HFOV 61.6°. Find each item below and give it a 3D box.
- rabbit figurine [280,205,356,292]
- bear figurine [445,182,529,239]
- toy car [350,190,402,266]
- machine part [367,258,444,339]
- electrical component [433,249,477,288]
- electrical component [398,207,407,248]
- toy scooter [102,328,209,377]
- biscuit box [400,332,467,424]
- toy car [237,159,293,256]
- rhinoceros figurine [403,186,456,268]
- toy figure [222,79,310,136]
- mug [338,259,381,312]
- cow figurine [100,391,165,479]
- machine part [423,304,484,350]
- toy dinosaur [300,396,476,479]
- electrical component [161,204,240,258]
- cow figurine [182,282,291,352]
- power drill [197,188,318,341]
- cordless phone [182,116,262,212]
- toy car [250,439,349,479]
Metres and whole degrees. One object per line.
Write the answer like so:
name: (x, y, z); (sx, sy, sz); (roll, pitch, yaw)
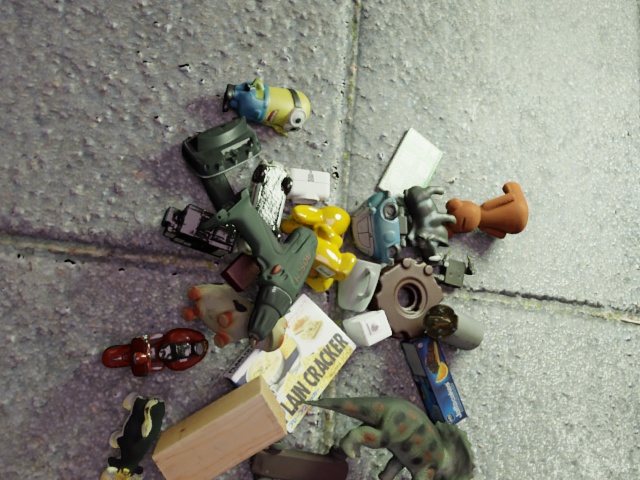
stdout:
rabbit figurine: (-0.002, -0.003, 1.097); (0.162, 0.122, 0.173); (31, 57, -7)
bear figurine: (0.383, -0.064, 1.272); (0.196, 0.132, 0.120); (0, 119, 5)
toy car: (0.115, -0.024, 1.149); (0.103, 0.109, 0.161); (-4, 96, -2)
machine part: (0.187, 0.127, 1.174); (0.179, 0.056, 0.179); (3, 82, -23)
electrical component: (0.309, 0.068, 1.242); (0.102, 0.045, 0.078); (22, 72, -19)
electrical component: (0.178, -0.023, 1.188); (0.021, 0.063, 0.094); (-1, 71, 0)
toy scooter: (-0.273, 0.193, 0.919); (0.184, 0.135, 0.075); (-4, 83, -25)
biscuit box: (0.248, 0.303, 1.172); (0.063, 0.059, 0.202); (-22, 92, -25)
toy car: (-0.106, -0.061, 1.031); (0.073, 0.056, 0.201); (23, 65, -27)
rhinoceros figurine: (0.241, -0.032, 1.203); (0.112, 0.073, 0.190); (-20, 98, -27)
toy figure: (-0.106, -0.278, 1.093); (0.180, 0.082, 0.089); (11, 80, -20)
mug: (0.083, 0.095, 1.110); (0.081, 0.110, 0.107); (13, 91, -26)
cow figurine: (-0.311, 0.344, 0.900); (0.068, 0.098, 0.167); (24, 73, -26)
machine part: (0.290, 0.190, 1.156); (0.243, 0.079, 0.079); (26, 70, -51)
toy dinosaur: (0.159, 0.383, 1.051); (0.192, 0.131, 0.404); (-46, 110, -11)
electrical component: (-0.222, -0.018, 0.984); (0.134, 0.115, 0.058); (22, 72, -21)
cow figurine: (-0.141, 0.141, 0.970); (0.127, 0.195, 0.085); (-17, 126, -48)
power drill: (-0.108, 0.026, 0.914); (0.207, 0.086, 0.232); (45, 51, -9)
cordless phone: (-0.171, -0.137, 1.055); (0.146, 0.089, 0.184); (-30, 106, -25)
toy car: (-0.037, 0.432, 1.031); (0.202, 0.053, 0.089); (17, 92, -21)
